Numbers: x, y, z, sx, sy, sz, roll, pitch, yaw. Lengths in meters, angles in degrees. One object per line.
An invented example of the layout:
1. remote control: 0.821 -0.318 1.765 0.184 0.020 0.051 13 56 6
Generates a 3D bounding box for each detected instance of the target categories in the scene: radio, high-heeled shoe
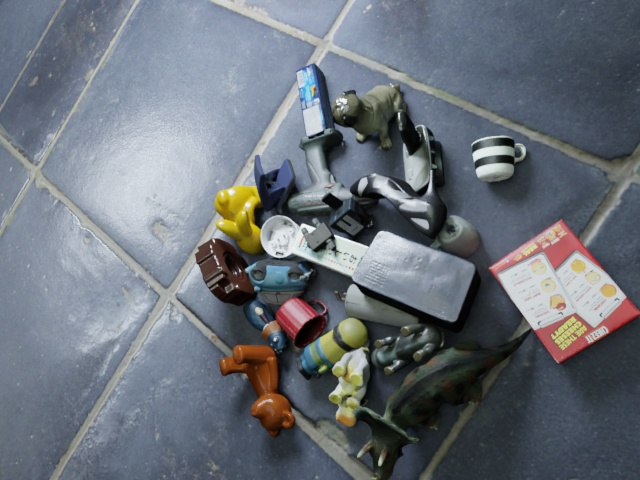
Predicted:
1. radio: 0.192 0.077 1.064 0.230 0.073 0.131 21 76 28
2. high-heeled shoe: 0.156 -0.065 1.124 0.249 0.086 0.145 -6 75 46

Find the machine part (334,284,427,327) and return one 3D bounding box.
1. machine part: 0.143 0.142 1.147 0.243 0.079 0.079 6 80 28

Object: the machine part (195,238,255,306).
1. machine part: -0.225 0.076 1.304 0.056 0.179 0.179 -34 64 12

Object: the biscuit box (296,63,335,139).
1. biscuit box: -0.011 -0.343 1.361 0.059 0.062 0.202 -17 69 23

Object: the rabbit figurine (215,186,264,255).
1. rabbit figurine: -0.187 -0.046 1.340 0.122 0.162 0.173 -23 85 8

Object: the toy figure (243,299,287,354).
1. toy figure: -0.125 0.203 1.278 0.058 0.064 0.155 -47 60 0

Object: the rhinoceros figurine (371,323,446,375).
1. rhinoceros figurine: 0.166 0.216 1.077 0.190 0.112 0.073 -42 71 46

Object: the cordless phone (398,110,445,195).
1. cordless phone: 0.202 -0.185 1.140 0.089 0.184 0.146 -8 73 21

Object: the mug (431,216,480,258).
1. mug: 0.266 -0.005 1.104 0.109 0.107 0.081 -32 63 15

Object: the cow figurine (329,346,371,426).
1. cow figurine: 0.069 0.307 1.132 0.068 0.098 0.167 17 122 21

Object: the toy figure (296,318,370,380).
1. toy figure: 0.027 0.240 1.175 0.180 0.089 0.082 -32 73 14

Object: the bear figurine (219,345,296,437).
1. bear figurine: -0.139 0.344 1.218 0.120 0.132 0.196 -40 54 46

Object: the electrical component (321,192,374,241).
1. electrical component: 0.057 -0.058 1.212 0.075 0.119 0.048 -37 28 32

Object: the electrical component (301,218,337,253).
1. electrical component: -0.002 -0.004 1.203 0.063 0.021 0.094 -39 61 9

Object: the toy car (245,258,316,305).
1. toy car: -0.092 0.101 1.275 0.162 0.109 0.102 4 102 17

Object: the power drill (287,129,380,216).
1. power drill: 0.028 -0.156 1.290 0.232 0.086 0.207 -12 78 24

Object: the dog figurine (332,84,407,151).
1. dog figurine: 0.113 -0.310 1.215 0.121 0.190 0.172 11 81 29

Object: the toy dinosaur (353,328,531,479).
1. toy dinosaur: 0.215 0.280 1.009 0.405 0.192 0.131 -47 63 11

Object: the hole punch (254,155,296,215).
1. hole punch: -0.124 -0.138 1.312 0.115 0.092 0.142 -66 28 29
